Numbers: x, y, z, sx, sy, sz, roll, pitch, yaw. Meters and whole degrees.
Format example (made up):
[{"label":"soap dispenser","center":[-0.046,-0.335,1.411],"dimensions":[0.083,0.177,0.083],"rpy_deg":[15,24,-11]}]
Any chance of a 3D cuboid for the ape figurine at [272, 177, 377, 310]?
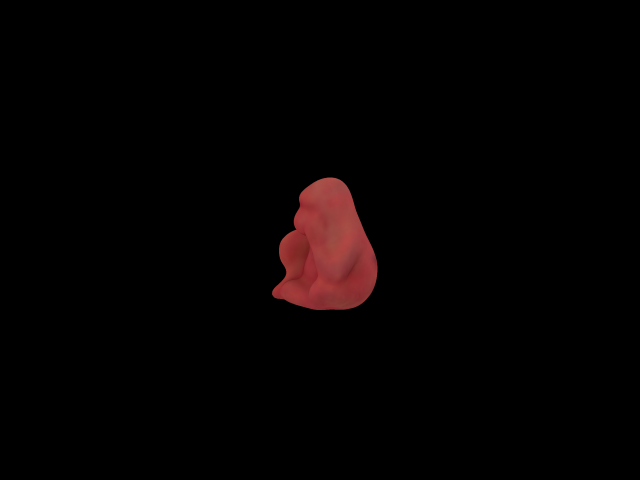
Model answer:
[{"label":"ape figurine","center":[0.004,0.001,0.400],"dimensions":[0.076,0.092,0.077],"rpy_deg":[-3,19,-7]}]
